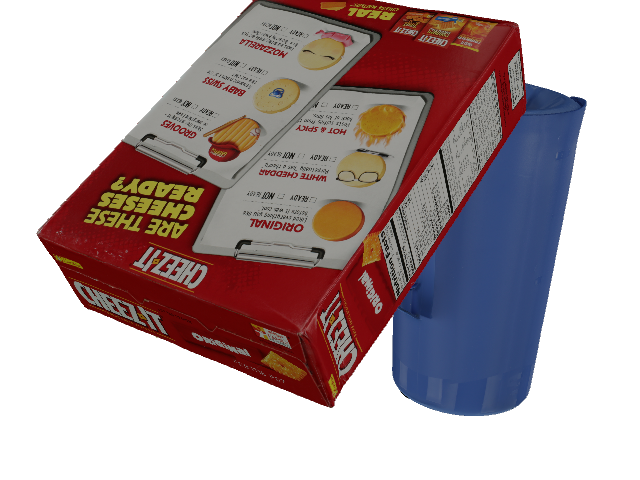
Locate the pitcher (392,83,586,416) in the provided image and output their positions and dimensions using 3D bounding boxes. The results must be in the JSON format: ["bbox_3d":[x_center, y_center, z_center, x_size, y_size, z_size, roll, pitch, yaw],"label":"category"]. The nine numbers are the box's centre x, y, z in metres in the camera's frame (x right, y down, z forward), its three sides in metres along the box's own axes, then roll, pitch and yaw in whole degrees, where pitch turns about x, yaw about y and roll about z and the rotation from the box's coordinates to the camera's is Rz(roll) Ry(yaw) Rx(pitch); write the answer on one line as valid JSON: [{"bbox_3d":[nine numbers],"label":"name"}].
[{"bbox_3d":[0.106,0.004,0.790,0.149,0.243,0.145,6,19,6],"label":"pitcher"}]

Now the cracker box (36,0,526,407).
[{"bbox_3d":[-0.012,-0.036,0.556,0.164,0.213,0.072,17,-33,31],"label":"cracker box"}]

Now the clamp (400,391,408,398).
[{"bbox_3d":[0.142,0.103,1.168,0.120,0.171,0.039,5,-44,-5],"label":"clamp"}]
